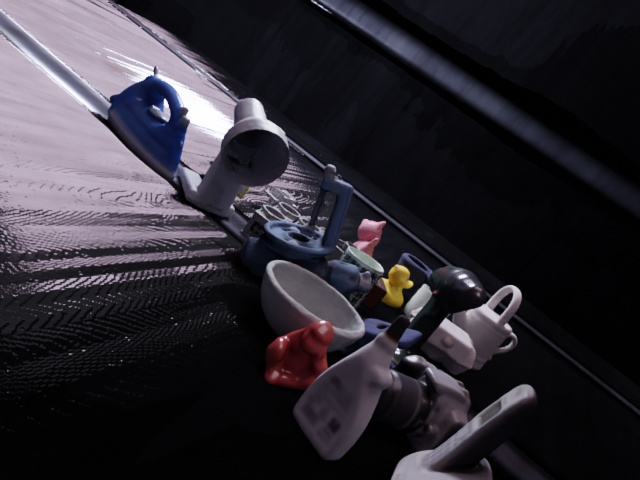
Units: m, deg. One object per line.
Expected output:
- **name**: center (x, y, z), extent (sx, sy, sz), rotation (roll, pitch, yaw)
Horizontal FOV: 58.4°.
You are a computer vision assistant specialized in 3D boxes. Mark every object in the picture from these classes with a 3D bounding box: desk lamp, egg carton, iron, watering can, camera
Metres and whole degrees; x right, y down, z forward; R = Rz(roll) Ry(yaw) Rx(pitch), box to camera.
- **desk lamp**: center (-0.158, -0.150, 1.052), extent (0.118, 0.213, 0.202), rotation (26, 16, -33)
- **egg carton**: center (0.240, 0.199, 1.144), extent (0.150, 0.069, 0.107), rotation (36, 14, 0)
- **iron**: center (-0.312, -0.237, 1.127), extent (0.119, 0.141, 0.257), rotation (18, 22, -51)
- **watering can**: center (0.361, 0.176, 1.246), extent (0.173, 0.194, 0.100), rotation (28, 16, -30)
- **camera**: center (0.123, 0.207, 0.773), extent (0.137, 0.100, 0.143), rotation (29, 15, -24)

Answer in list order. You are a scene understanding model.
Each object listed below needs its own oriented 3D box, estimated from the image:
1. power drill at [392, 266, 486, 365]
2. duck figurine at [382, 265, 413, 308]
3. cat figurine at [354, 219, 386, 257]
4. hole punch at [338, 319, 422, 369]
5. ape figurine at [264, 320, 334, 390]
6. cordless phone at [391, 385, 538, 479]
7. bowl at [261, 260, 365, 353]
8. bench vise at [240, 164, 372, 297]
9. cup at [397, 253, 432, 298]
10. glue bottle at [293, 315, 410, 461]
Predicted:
- **power drill**: center (0.192, 0.132, 0.962), extent (0.075, 0.208, 0.230), rotation (35, 14, -3)
- **duck figurine**: center (0.158, 0.092, 1.270), extent (0.105, 0.086, 0.077), rotation (31, 14, -20)
- **cat figurine**: center (0.121, -0.001, 1.425), extent (0.067, 0.117, 0.127), rotation (33, 14, -11)
- **hole punch**: center (0.093, 0.156, 0.891), extent (0.101, 0.091, 0.109), rotation (40, 14, 18)
- **ape figurine**: center (-0.018, 0.135, 0.694), extent (0.078, 0.092, 0.076), rotation (37, 14, 5)
- **cordless phone**: center (0.157, 0.231, 0.598), extent (0.094, 0.185, 0.148), rotation (37, 14, 7)
- **bowl**: center (-0.023, 0.107, 0.812), extent (0.168, 0.074, 0.167), rotation (33, 14, -9)
- **bench vise**: center (0.005, -0.002, 0.937), extent (0.208, 0.219, 0.121), rotation (28, 15, -28)
- **cup**: center (0.218, 0.100, 1.367), extent (0.092, 0.095, 0.117), rotation (24, 18, -39)
- **glue bottle**: center (0.043, 0.150, 0.617), extent (0.037, 0.173, 0.078), rotation (20, 21, -48)
